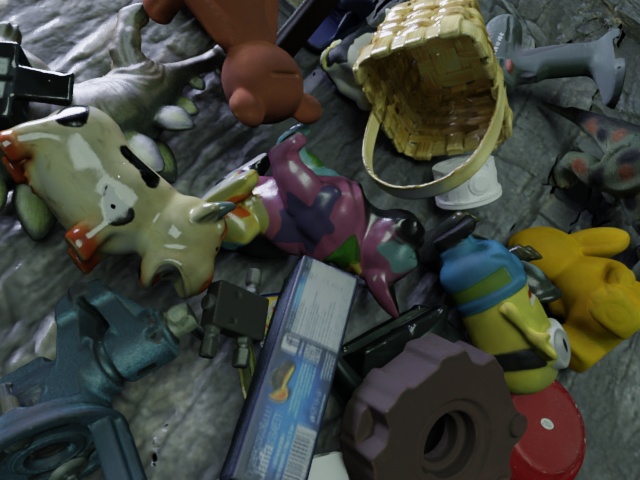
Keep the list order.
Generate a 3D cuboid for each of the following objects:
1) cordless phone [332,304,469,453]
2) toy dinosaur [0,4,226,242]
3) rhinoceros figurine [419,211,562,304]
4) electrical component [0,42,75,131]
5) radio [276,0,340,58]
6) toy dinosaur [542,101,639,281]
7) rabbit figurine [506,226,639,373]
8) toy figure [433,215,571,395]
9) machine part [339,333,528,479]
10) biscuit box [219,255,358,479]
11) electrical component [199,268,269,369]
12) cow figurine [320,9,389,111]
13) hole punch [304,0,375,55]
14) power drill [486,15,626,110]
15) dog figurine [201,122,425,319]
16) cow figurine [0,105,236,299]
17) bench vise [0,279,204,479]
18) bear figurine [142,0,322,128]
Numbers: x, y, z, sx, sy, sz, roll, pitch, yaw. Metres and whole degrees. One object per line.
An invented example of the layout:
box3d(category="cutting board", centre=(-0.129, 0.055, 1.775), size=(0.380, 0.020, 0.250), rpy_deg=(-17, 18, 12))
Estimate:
box3d(category="cordless phone", centre=(0.104, 0.170, 0.549), size=(0.146, 0.089, 0.184), rpy_deg=(-23, 87, -26))
box3d(category="toy dinosaur", centre=(-0.264, -0.109, 0.534), size=(0.471, 0.105, 0.198), rpy_deg=(-30, 79, -25))
box3d(category="rhinoceros figurine", centre=(0.195, 0.048, 0.604), size=(0.190, 0.073, 0.112), rpy_deg=(41, 105, 16))
box3d(category="electrical component", centre=(-0.272, -0.129, 0.461), size=(0.119, 0.048, 0.075), rpy_deg=(0, 76, -15))
box3d(category="radio", centre=(-0.099, -0.328, 0.658), size=(0.230, 0.131, 0.073), rpy_deg=(43, 18, 8))
box3d(category="toy dinosaur", centre=(0.428, -0.055, 0.673), size=(0.131, 0.192, 0.405), rpy_deg=(-23, 76, -26))
box3d(category="rabbit figurine", centre=(0.311, 0.041, 0.642), size=(0.162, 0.121, 0.173), rpy_deg=(-30, 60, -29))
box3d(category="toy figure", centre=(0.174, 0.066, 0.537), size=(0.082, 0.089, 0.180), rpy_deg=(-30, 84, -49))
box3d(category="machine part", centre=(0.105, 0.176, 0.481), size=(0.179, 0.056, 0.179), rpy_deg=(-3, 96, -28))
box3d(category="biscuit box", centre=(-0.024, 0.117, 0.463), size=(0.059, 0.063, 0.203), rpy_deg=(24, 58, -10))
box3d(category="electrical component", centre=(-0.077, 0.064, 0.478), size=(0.063, 0.021, 0.094), rpy_deg=(31, 55, -38))
box3d(category="cow figurine", centre=(0.076, -0.256, 0.726), size=(0.098, 0.068, 0.167), rpy_deg=(35, 59, 12))
box3d(category="hole punch", centre=(0.010, -0.334, 0.728), size=(0.142, 0.092, 0.116), rpy_deg=(44, 58, 9))
box3d(category="power drill", centre=(0.300, -0.222, 0.742), size=(0.208, 0.085, 0.232), rpy_deg=(1, 54, 22))
box3d(category="dog figurine", centre=(-0.001, -0.002, 0.565), size=(0.191, 0.108, 0.219), rpy_deg=(-36, 102, 9))
box3d(category="cow figurine", centre=(-0.161, -0.031, 0.459), size=(0.127, 0.085, 0.195), rpy_deg=(-39, 88, -25))
box3d(category="bench vise", centre=(-0.174, 0.157, 0.422), size=(0.224, 0.128, 0.241), rpy_deg=(-24, 56, -17))
box3d(category="bear figurine", centre=(-0.085, -0.195, 0.551), size=(0.120, 0.132, 0.195), rpy_deg=(-19, 92, -39))
